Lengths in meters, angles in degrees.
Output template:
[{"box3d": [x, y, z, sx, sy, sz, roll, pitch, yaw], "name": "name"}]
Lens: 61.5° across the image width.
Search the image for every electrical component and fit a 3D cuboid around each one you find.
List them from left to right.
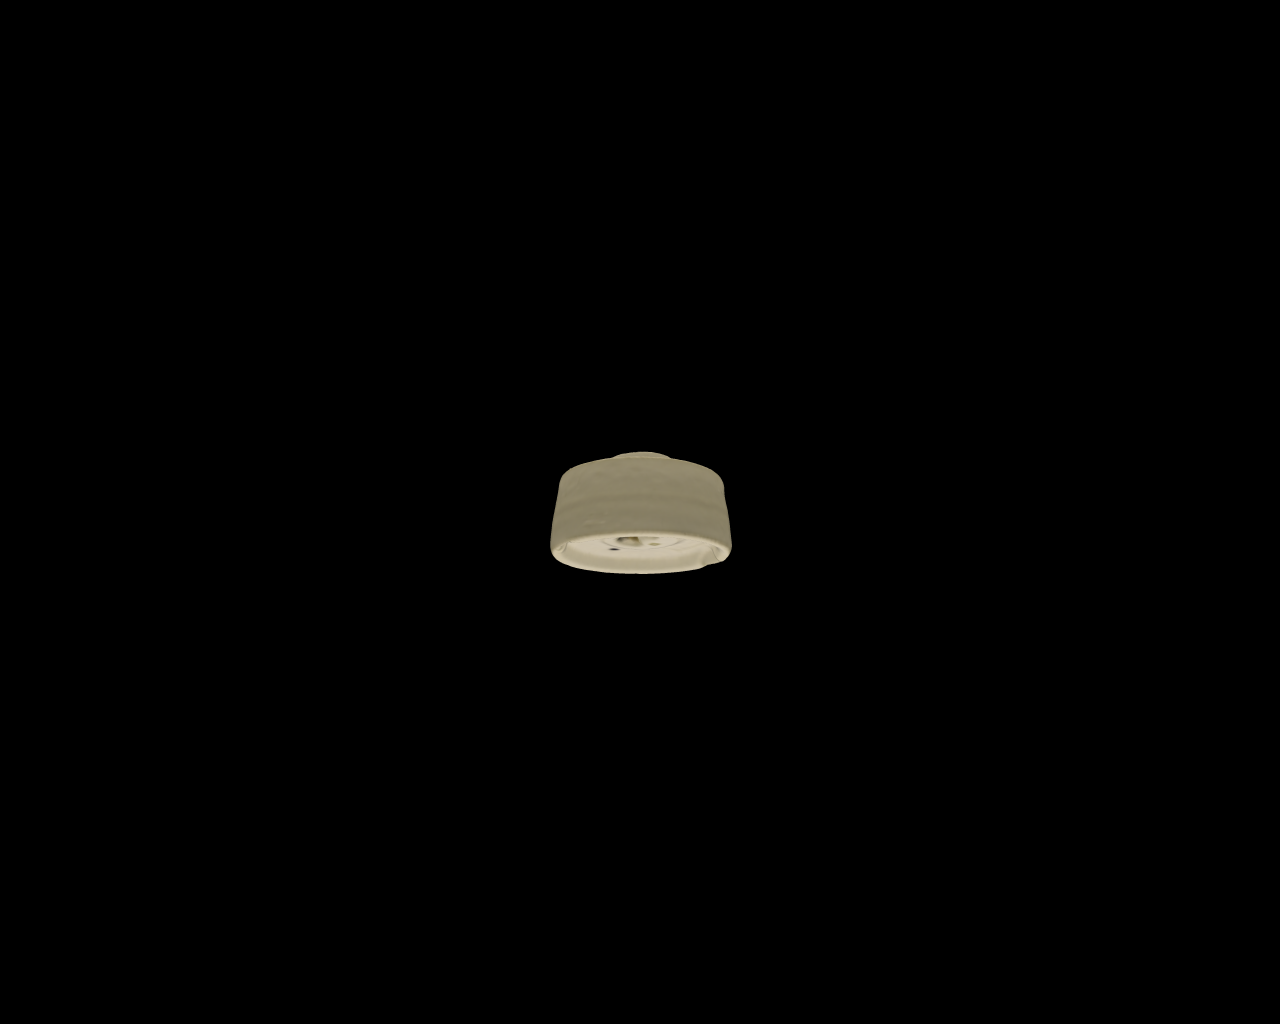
[{"box3d": [0.001, -0.003, 0.650, 0.108, 0.060, 0.108, 0, -15, 0], "name": "electrical component"}]
